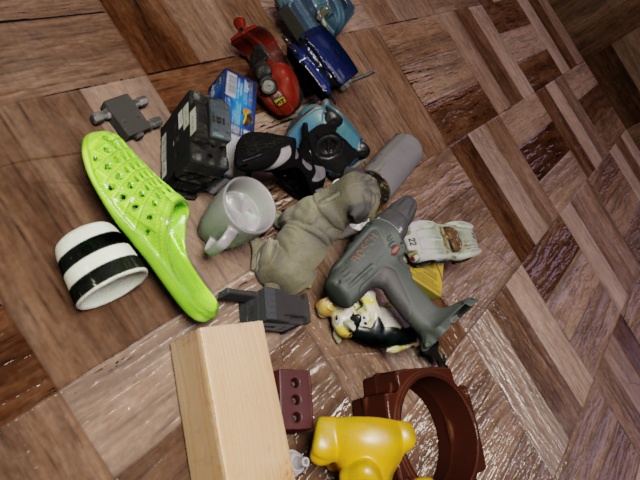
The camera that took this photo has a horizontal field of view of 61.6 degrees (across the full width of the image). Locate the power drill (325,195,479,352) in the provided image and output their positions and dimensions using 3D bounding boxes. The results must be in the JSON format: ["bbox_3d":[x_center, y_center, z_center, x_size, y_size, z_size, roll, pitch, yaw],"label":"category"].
[{"bbox_3d":[0.136,0.051,0.819,0.232,0.086,0.207,-38,78,-28],"label":"power drill"}]

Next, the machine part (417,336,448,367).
[{"bbox_3d":[0.176,0.160,0.934,0.139,0.039,0.084,55,12,4],"label":"machine part"}]

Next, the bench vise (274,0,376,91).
[{"bbox_3d":[0.017,-0.419,1.058,0.223,0.129,0.240,43,51,-19],"label":"bench vise"}]

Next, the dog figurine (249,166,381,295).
[{"bbox_3d":[-0.004,-0.006,0.773,0.121,0.190,0.172,28,55,-27],"label":"dog figurine"}]

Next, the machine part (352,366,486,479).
[{"bbox_3d":[0.156,0.300,0.827,0.201,0.087,0.201,8,65,-38],"label":"machine part"}]

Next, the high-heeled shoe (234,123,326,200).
[{"bbox_3d":[-0.058,-0.091,0.806,0.249,0.086,0.145,-41,135,-56],"label":"high-heeled shoe"}]

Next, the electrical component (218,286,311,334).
[{"bbox_3d":[-0.079,0.096,0.738,0.119,0.075,0.048,14,60,-40],"label":"electrical component"}]

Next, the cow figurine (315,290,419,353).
[{"bbox_3d":[0.075,0.132,0.846,0.167,0.068,0.098,3,63,-21],"label":"cow figurine"}]

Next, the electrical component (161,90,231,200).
[{"bbox_3d":[-0.169,-0.132,0.736,0.058,0.134,0.115,8,66,-37],"label":"electrical component"}]

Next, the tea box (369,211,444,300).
[{"bbox_3d":[0.141,0.035,0.961,0.169,0.068,0.098,35,50,-24],"label":"tea box"}]

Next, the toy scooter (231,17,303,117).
[{"bbox_3d":[-0.095,-0.301,0.905,0.184,0.075,0.135,69,14,16],"label":"toy scooter"}]

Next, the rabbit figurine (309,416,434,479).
[{"bbox_3d":[0.066,0.320,0.683,0.162,0.121,0.173,3,57,6],"label":"rabbit figurine"}]

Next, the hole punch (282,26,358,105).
[{"bbox_3d":[0.007,-0.309,0.930,0.142,0.092,0.116,53,5,-11],"label":"hole punch"}]

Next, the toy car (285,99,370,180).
[{"bbox_3d":[0.010,-0.185,0.943,0.161,0.109,0.103,27,32,-38],"label":"toy car"}]

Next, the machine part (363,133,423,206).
[{"bbox_3d":[0.135,-0.139,1.040,0.079,0.079,0.243,51,47,-8],"label":"machine part"}]

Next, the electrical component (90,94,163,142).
[{"bbox_3d":[-0.269,-0.168,0.748,0.063,0.021,0.094,56,45,-4],"label":"electrical component"}]

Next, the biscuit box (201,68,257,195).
[{"bbox_3d":[-0.141,-0.165,0.827,0.059,0.063,0.203,19,57,-32],"label":"biscuit box"}]

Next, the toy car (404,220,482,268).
[{"bbox_3d":[0.215,0.004,0.954,0.201,0.056,0.073,-1,69,-42],"label":"toy car"}]

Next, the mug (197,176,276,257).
[{"bbox_3d":[-0.124,-0.019,0.735,0.080,0.107,0.109,34,54,-22],"label":"mug"}]
